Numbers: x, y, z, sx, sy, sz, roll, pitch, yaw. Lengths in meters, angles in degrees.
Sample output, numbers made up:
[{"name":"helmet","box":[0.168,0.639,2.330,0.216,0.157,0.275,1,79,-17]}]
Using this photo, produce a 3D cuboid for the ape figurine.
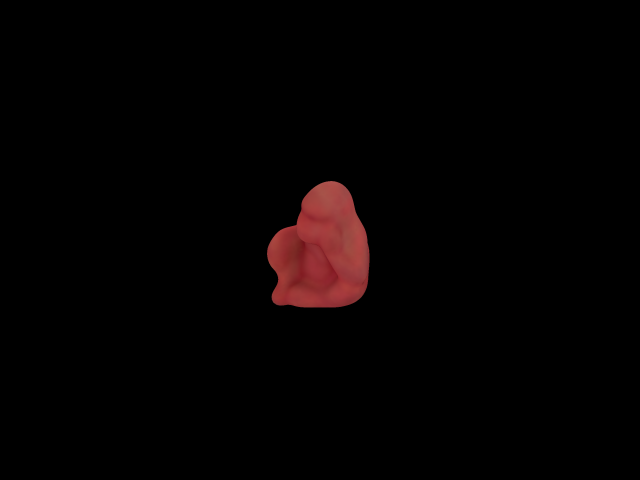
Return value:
[{"name":"ape figurine","box":[0.004,0.001,0.400,0.076,0.092,0.077,-24,41,-31]}]
